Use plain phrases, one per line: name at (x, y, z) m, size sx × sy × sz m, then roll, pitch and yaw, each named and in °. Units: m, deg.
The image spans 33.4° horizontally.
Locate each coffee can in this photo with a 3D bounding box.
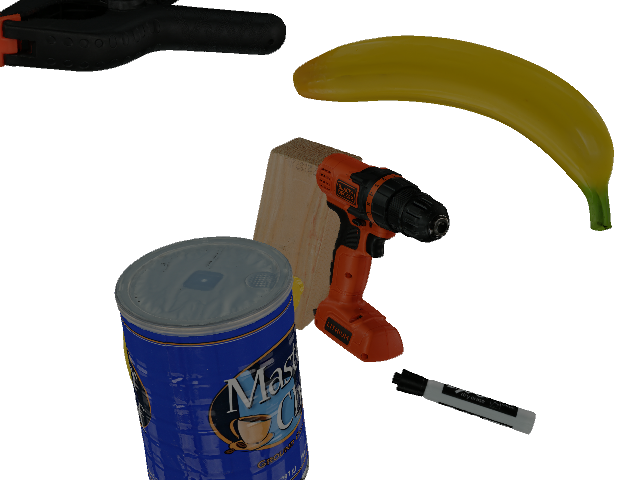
coffee can at (-0.062, 0.083, 0.646) m, size 0.103 × 0.140 × 0.103 m, roll -4°, pitch 28°, yaw 2°

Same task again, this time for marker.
marker at (0.118, 0.133, 0.888) m, size 0.121 × 0.020 × 0.020 m, roll 18°, pitch 2°, yaw 6°

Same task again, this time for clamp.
clamp at (-0.120, -0.137, 0.646) m, size 0.171 × 0.039 × 0.120 m, roll -10°, pitch 31°, yaw -30°

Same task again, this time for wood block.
wood block at (-0.025, -0.010, 1.308) m, size 0.090 × 0.206 × 0.090 m, roll 19°, pitch 22°, yaw 16°

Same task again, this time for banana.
banana at (0.083, -0.077, 0.595) m, size 0.198 × 0.069 × 0.037 m, roll 26°, pitch -12°, yaw 12°

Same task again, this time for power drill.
power drill at (0.055, 0.021, 1.054) m, size 0.057 × 0.188 × 0.185 m, roll -6°, pitch 23°, yaw -31°

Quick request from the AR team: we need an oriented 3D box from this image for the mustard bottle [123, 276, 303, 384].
mustard bottle at (-0.076, 0.059, 0.878) m, size 0.058 × 0.096 × 0.191 m, roll 10°, pitch 17°, yaw 33°
